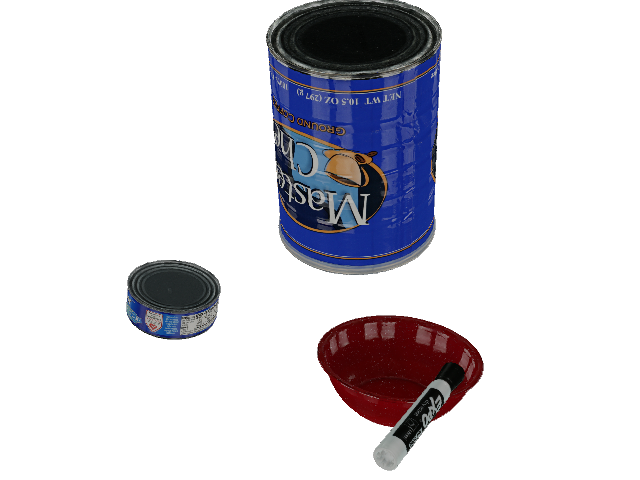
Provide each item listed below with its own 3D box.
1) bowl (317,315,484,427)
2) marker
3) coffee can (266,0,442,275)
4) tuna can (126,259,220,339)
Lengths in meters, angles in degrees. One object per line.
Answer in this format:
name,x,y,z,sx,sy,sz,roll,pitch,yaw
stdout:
bowl,0.076,0.135,1.044,0.162,0.055,0.162,3,25,-1
marker,0.073,0.122,0.765,0.020,0.020,0.120,0,25,34
coffee can,0.022,-0.064,0.658,0.103,0.140,0.103,-2,37,1
tuna can,-0.137,0.055,0.990,0.086,0.034,0.086,7,30,-5
